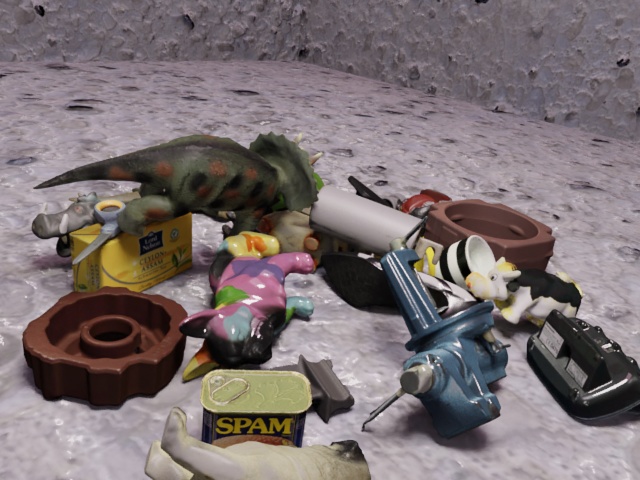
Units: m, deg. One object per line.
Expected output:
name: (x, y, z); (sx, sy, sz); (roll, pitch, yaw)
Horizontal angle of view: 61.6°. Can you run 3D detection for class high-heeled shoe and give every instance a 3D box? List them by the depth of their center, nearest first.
high-heeled shoe: (0.128, 0.065, 0.820); (0.145, 0.086, 0.249); (-14, 37, -44)

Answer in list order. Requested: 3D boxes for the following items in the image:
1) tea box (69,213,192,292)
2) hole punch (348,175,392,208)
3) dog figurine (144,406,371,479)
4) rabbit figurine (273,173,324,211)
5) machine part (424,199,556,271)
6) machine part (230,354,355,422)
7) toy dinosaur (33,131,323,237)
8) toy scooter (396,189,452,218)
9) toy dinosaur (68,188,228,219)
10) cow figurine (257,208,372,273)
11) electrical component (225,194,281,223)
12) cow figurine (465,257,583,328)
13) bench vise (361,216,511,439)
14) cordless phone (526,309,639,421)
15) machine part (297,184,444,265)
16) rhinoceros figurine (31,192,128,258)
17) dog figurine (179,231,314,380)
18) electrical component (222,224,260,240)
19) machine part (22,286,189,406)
tea box: (-0.268, 0.017, 0.784); (0.068, 0.098, 0.169); (20, 29, 27)
hole punch: (0.090, -0.053, 1.073); (0.115, 0.092, 0.142); (30, 12, -26)
dog figurine: (-0.045, 0.229, 0.411); (0.190, 0.121, 0.172); (19, 56, -15)
rabbit figurine: (-0.045, -0.076, 1.069); (0.170, 0.121, 0.159); (31, 21, 6)
machine part: (0.309, 0.000, 1.001); (0.201, 0.087, 0.201); (-9, 29, -29)
machine part: (-0.033, 0.165, 0.592); (0.139, 0.039, 0.084); (1, 36, -28)
toy dinosaur: (-0.147, -0.087, 0.739); (0.404, 0.192, 0.131); (2, 48, -53)
toy scooter: (0.227, -0.067, 1.134); (0.184, 0.075, 0.135); (-5, 28, -32)
toy dinosaur: (-0.251, -0.106, 1.056); (0.199, 0.105, 0.471); (10, 15, 24)
cow figurine: (-0.002, -0.003, 0.926); (0.195, 0.085, 0.127); (17, 32, 20)
electrical component: (-0.116, -0.063, 0.952); (0.102, 0.045, 0.078); (-32, 35, 5)
cow figurine: (0.298, 0.073, 0.775); (0.167, 0.098, 0.068); (27, 19, -16)
bench vise: (0.131, 0.101, 0.638); (0.223, 0.129, 0.241); (-5, 61, -42)
cordless phone: (0.379, 0.167, 0.693); (0.184, 0.088, 0.147); (13, 22, -15)
machine part: (0.073, -0.024, 0.833); (0.243, 0.079, 0.079); (22, 28, 18)
rhinoceros figurine: (-0.339, -0.019, 0.825); (0.073, 0.112, 0.190); (27, 23, 31)
dog figurine: (-0.111, 0.081, 0.684); (0.192, 0.108, 0.219); (22, 31, 27)
electrical component: (-0.137, -0.006, 0.958); (0.063, 0.021, 0.094); (-8, 28, -32)
machine part: (-0.242, 0.118, 0.623); (0.179, 0.056, 0.179); (7, 24, -3)
